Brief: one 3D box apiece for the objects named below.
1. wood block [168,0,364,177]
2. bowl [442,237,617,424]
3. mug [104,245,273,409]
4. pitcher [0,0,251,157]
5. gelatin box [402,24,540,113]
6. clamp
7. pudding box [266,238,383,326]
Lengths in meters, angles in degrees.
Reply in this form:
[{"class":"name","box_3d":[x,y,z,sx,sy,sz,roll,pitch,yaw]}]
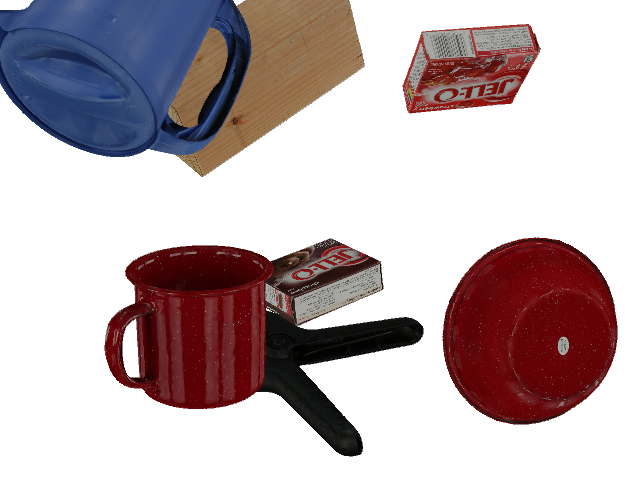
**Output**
[{"class":"wood block","box_3d":[-0.068,-0.168,1.052,0.206,0.091,0.090,-36,48,-17]},{"class":"bowl","box_3d":[0.185,0.081,0.879,0.162,0.162,0.055,0,7,-16]},{"class":"mug","box_3d":[-0.084,0.058,0.675,0.093,0.081,0.117,16,23,40]},{"class":"pitcher","box_3d":[-0.133,-0.188,0.848,0.145,0.242,0.149,6,-36,26]},{"class":"gelatin box","box_3d":[0.114,-0.130,0.817,0.089,0.030,0.073,-6,-24,-11]},{"class":"clamp","box_3d":[-0.025,0.094,0.896,0.210,0.036,0.164,16,35,25]},{"class":"pudding box","box_3d":[-0.006,0.041,1.097,0.113,0.039,0.090,-23,27,-28]}]
